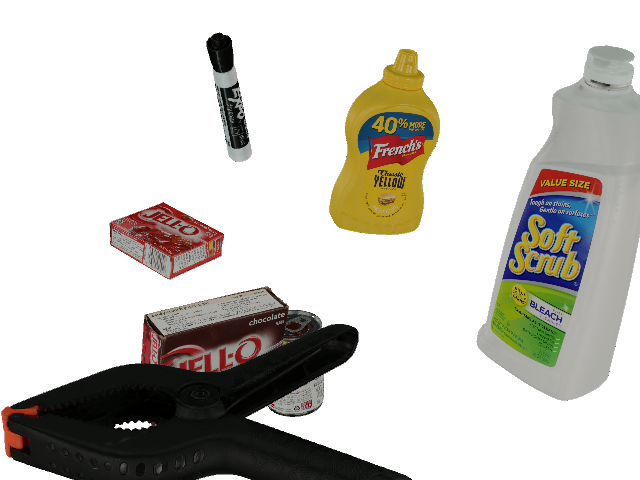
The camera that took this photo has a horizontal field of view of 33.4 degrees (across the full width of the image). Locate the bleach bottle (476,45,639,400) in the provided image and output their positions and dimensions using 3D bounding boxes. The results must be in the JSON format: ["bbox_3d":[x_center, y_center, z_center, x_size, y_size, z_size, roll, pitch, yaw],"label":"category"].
[{"bbox_3d":[0.174,-0.015,0.747,0.067,0.251,0.103,-19,37,-33],"label":"bleach bottle"}]

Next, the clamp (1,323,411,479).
[{"bbox_3d":[-0.060,0.092,0.574,0.210,0.036,0.164,1,24,-3],"label":"clamp"}]

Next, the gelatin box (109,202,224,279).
[{"bbox_3d":[-0.153,-0.002,1.055,0.089,0.030,0.073,27,33,31],"label":"gelatin box"}]

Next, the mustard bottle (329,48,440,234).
[{"bbox_3d":[0.071,-0.101,1.088,0.096,0.192,0.058,4,27,-14],"label":"mustard bottle"}]

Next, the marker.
[{"bbox_3d":[-0.069,-0.108,0.809,0.020,0.020,0.121,0,-39,6],"label":"marker"}]

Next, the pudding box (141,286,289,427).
[{"bbox_3d":[-0.084,0.090,0.835,0.113,0.090,0.039,-14,38,-34],"label":"pudding box"}]

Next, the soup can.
[{"bbox_3d":[-0.030,0.139,1.206,0.068,0.102,0.068,-1,25,0],"label":"soup can"}]
